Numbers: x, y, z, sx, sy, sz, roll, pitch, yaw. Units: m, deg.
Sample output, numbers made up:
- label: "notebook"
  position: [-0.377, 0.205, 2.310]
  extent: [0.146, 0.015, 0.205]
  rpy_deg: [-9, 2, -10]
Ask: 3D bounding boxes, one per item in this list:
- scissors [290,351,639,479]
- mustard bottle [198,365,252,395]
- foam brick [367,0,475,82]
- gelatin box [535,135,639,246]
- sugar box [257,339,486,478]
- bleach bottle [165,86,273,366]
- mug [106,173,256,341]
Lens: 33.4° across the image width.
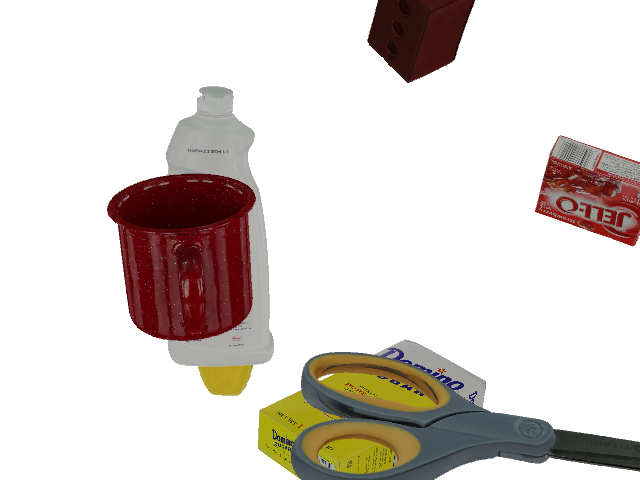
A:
- label: "scissors"
  position: [0.075, 0.093, 0.451]
  extent: [0.202, 0.016, 0.096]
  rpy_deg: [16, 34, 23]
- label: "mustard bottle"
  position: [-0.094, 0.080, 1.173]
  extent: [0.058, 0.096, 0.191]
  rpy_deg: [1, 27, 2]
- label: "foam brick"
  position: [0.076, -0.169, 0.806]
  extent: [0.051, 0.053, 0.078]
  rpy_deg: [-31, -24, -26]
- label: "gelatin box"
  position: [0.228, -0.040, 0.881]
  extent: [0.089, 0.030, 0.073]
  rpy_deg: [22, -34, 16]
- label: "sugar box"
  position: [0.045, 0.141, 0.871]
  extent: [0.175, 0.048, 0.093]
  rpy_deg: [-23, 37, -39]
- label: "bleach bottle"
  position: [-0.088, -0.012, 0.956]
  extent: [0.102, 0.251, 0.068]
  rpy_deg: [-1, 22, -11]
- label: "mug"
  position: [-0.083, 0.016, 0.676]
  extent: [0.093, 0.081, 0.117]
  rpy_deg: [-7, 26, -11]
